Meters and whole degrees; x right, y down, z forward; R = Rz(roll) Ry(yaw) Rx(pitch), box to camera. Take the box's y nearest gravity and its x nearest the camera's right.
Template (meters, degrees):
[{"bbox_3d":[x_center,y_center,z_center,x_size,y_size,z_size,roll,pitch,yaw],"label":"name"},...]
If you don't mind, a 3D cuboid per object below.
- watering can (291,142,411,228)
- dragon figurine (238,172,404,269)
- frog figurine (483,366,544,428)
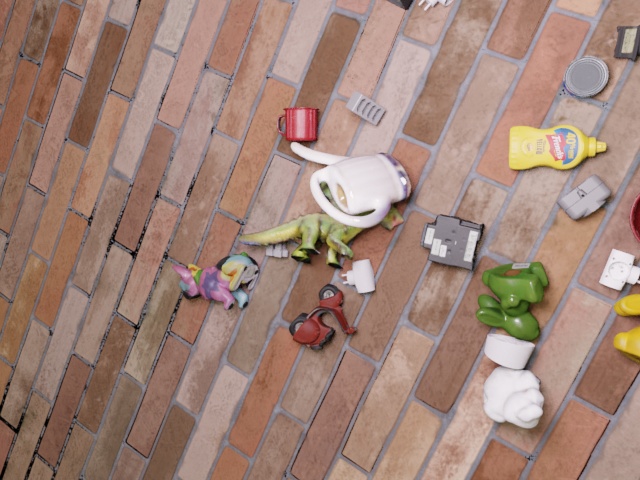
[{"bbox_3d":[0.074,-0.158,1.230,0.225,0.101,0.355,-15,47,-17],"label":"watering can"},{"bbox_3d":[0.004,-0.066,1.304,0.411,0.120,0.246,12,74,16],"label":"dragon figurine"},{"bbox_3d":[0.415,0.344,1.115,0.136,0.160,0.124,-39,77,18],"label":"frog figurine"}]
